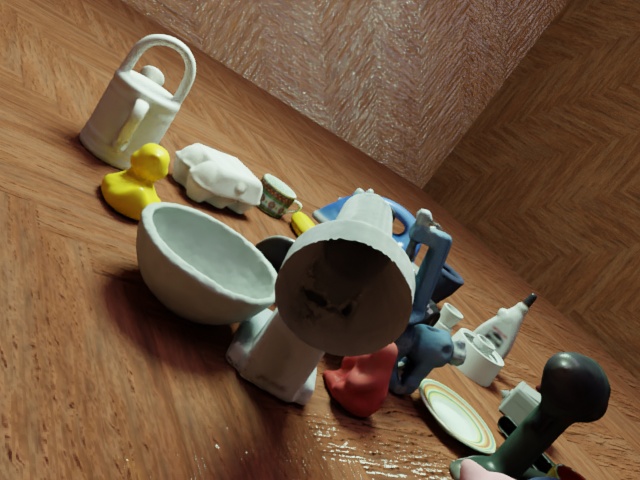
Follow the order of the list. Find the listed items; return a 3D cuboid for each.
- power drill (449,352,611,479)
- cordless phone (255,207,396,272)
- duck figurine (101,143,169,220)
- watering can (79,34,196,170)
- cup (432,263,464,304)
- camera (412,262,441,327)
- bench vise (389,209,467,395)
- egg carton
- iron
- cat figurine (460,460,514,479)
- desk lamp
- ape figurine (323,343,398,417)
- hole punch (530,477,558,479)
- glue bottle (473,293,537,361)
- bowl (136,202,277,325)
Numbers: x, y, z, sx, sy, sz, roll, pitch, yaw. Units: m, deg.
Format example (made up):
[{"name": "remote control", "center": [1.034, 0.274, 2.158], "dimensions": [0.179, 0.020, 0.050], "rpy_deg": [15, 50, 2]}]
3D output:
[{"name": "power drill", "center": [0.249, 0.215, 0.655], "dimensions": [0.231, 0.208, 0.075], "rpy_deg": [17, 24, -52]}, {"name": "cordless phone", "center": [0.007, 0.003, 0.798], "dimensions": [0.148, 0.185, 0.094], "rpy_deg": [27, 17, -32]}, {"name": "duck figurine", "center": [-0.223, -0.080, 0.723], "dimensions": [0.078, 0.086, 0.104], "rpy_deg": [30, 16, -25]}, {"name": "watering can", "center": [-0.256, -0.207, 0.825], "dimensions": [0.101, 0.194, 0.172], "rpy_deg": [21, 21, -45]}, {"name": "cup", "center": [0.251, 0.097, 1.243], "dimensions": [0.091, 0.095, 0.118], "rpy_deg": [41, 15, 18]}, {"name": "camera", "center": [0.141, 0.094, 0.991], "dimensions": [0.136, 0.100, 0.144], "rpy_deg": [45, 17, 30]}, {"name": "bench vise", "center": [0.116, 0.077, 0.751], "dimensions": [0.208, 0.219, 0.121], "rpy_deg": [28, 17, -28]}, {"name": "egg carton", "center": [-0.166, -0.099, 0.942], "dimensions": [0.107, 0.069, 0.151], "rpy_deg": [45, 17, 30]}, {"name": "iron", "center": [0.126, -0.036, 1.274], "dimensions": [0.258, 0.141, 0.118], "rpy_deg": [35, 15, -7]}, {"name": "cat figurine", "center": [0.156, 0.258, 0.487], "dimensions": [0.067, 0.117, 0.127], "rpy_deg": [23, 20, -41]}, {"name": "desk lamp", "center": [0.001, 0.055, 0.567], "dimensions": [0.118, 0.213, 0.203], "rpy_deg": [34, 15, -8]}, {"name": "ape figurine", "center": [0.052, 0.147, 0.643], "dimensions": [0.076, 0.092, 0.078], "rpy_deg": [41, 15, 15]}, {"name": "hole punch", "center": [0.234, 0.304, 0.575], "dimensions": [0.109, 0.091, 0.100], "rpy_deg": [24, 19, -41]}, {"name": "glue bottle", "center": [0.358, 0.169, 1.109], "dimensions": [0.078, 0.173, 0.037], "rpy_deg": [40, 15, 14]}, {"name": "bowl", "center": [-0.128, 0.037, 0.604], "dimensions": [0.168, 0.074, 0.167], "rpy_deg": [34, 15, -10]}]
